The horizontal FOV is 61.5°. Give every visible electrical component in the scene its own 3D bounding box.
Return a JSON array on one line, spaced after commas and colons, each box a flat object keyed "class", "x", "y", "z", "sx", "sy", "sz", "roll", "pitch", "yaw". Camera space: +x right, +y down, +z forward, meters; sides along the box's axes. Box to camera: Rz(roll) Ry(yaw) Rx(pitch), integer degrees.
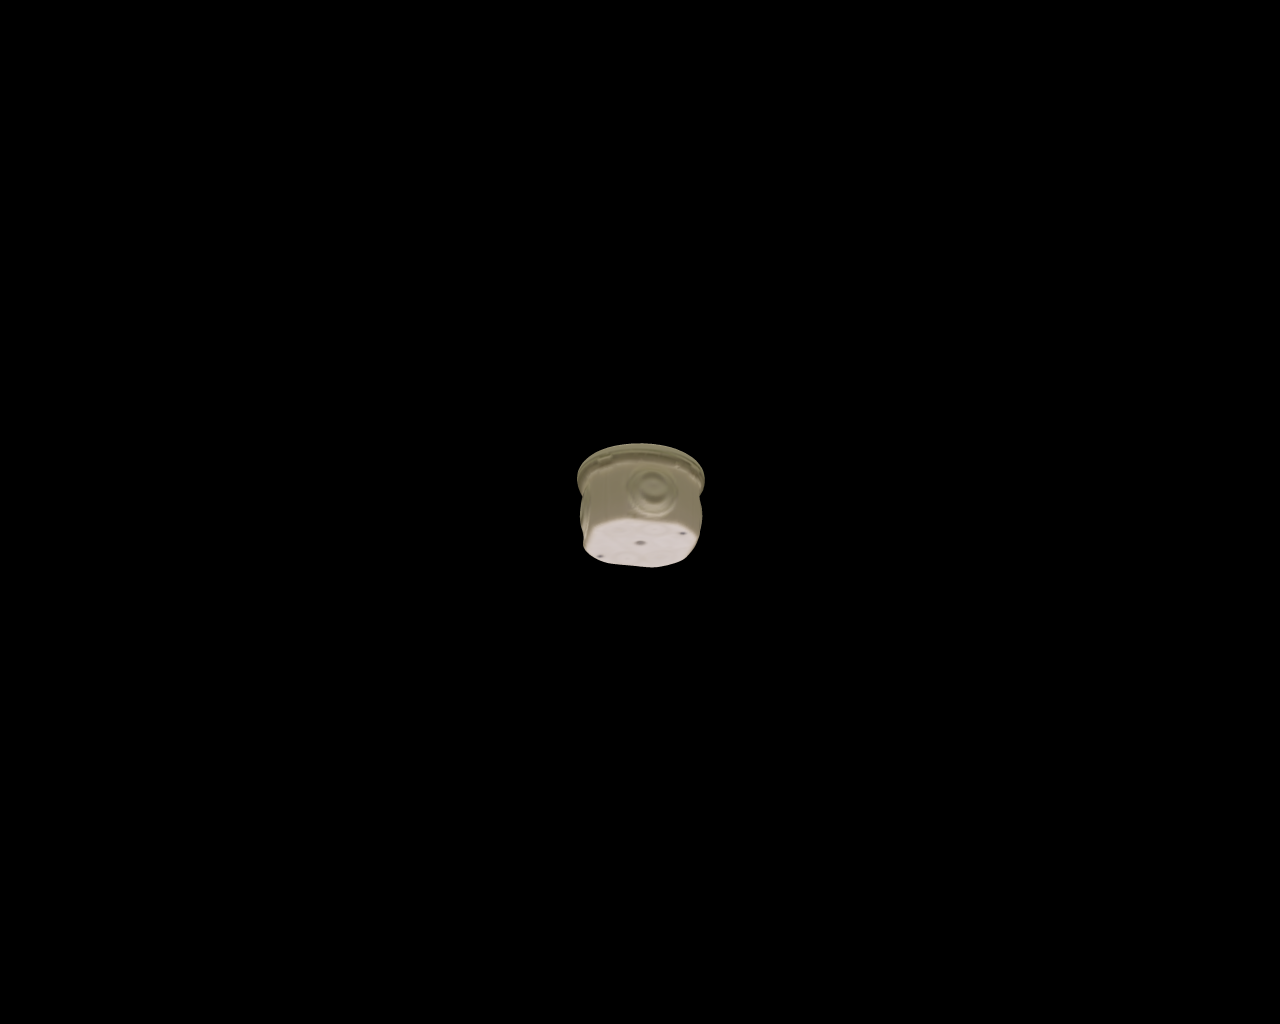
[{"class": "electrical component", "x": 0.001, "y": -0.003, "z": 0.650, "sx": 0.080, "sy": 0.051, "sz": 0.080, "roll": 0, "pitch": -28, "yaw": 0}]
